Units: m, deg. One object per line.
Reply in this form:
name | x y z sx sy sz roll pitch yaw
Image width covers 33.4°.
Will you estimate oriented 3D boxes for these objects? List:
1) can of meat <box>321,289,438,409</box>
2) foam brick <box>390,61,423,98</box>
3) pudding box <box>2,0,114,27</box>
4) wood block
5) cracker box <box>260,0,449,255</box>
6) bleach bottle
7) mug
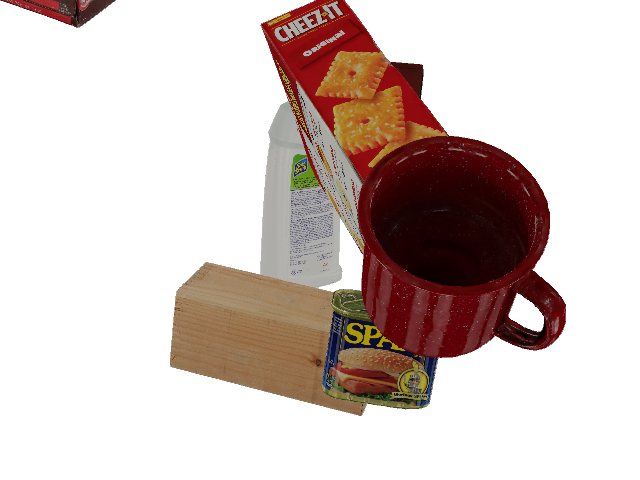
can of meat | 0.054 0.096 0.933 0.102 0.084 0.057 9 18 2
foam brick | 0.054 -0.136 0.975 0.078 0.051 0.053 6 16 3
pudding box | -0.194 -0.209 0.806 0.090 0.039 0.113 21 37 9
wood block | -0.041 0.099 1.099 0.206 0.091 0.090 13 23 12
cracker box | 0.045 -0.050 0.759 0.072 0.214 0.164 -26 -39 -5
bleach bottle | -0.017 -0.066 1.257 0.102 0.251 0.068 -13 30 -33
mug | 0.073 0.014 0.541 0.117 0.093 0.081 34 -27 19
